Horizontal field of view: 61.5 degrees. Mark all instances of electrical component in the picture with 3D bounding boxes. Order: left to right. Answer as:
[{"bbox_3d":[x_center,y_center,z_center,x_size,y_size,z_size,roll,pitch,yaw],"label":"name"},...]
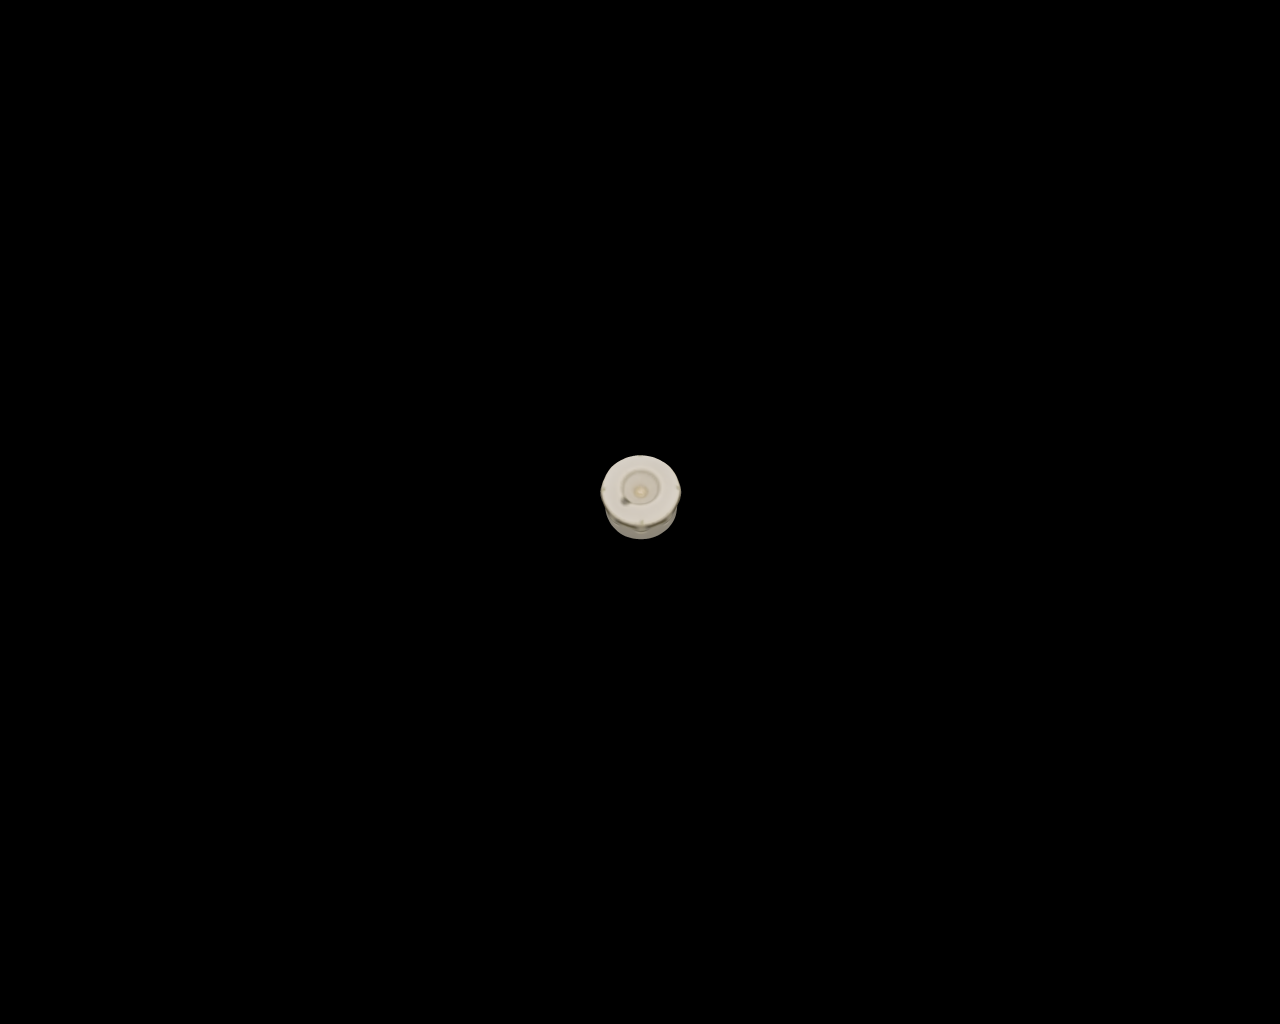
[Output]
[{"bbox_3d":[0.001,-0.003,0.650,0.048,0.048,0.062,0,-24,0],"label":"electrical component"}]
